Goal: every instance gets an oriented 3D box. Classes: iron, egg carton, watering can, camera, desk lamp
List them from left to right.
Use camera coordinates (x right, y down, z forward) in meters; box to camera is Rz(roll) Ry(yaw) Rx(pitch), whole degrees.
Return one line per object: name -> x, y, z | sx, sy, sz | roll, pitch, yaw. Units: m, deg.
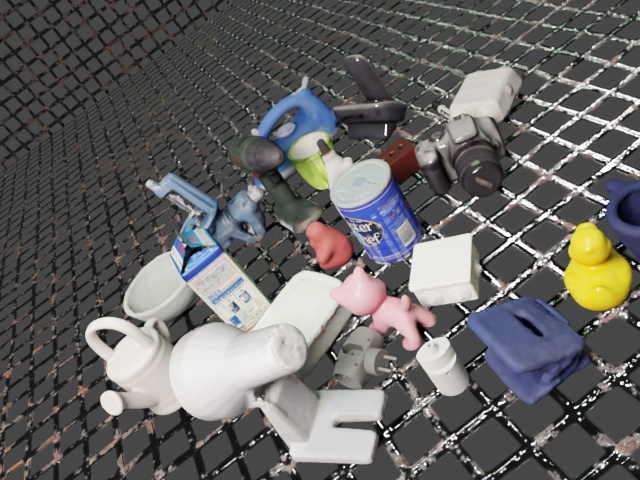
watering can -> -0.288, 0.194, 0.908 | 0.101, 0.195, 0.172 | -31, 36, 6
desk lamp -> -0.053, 0.182, 0.715 | 0.202, 0.214, 0.118 | -11, 42, 30
iron -> -0.079, -0.237, 1.274 | 0.258, 0.142, 0.118 | -44, 37, -11
camera -> 0.234, -0.133, 0.938 | 0.143, 0.101, 0.136 | -23, 38, 17
egg carton -> 0.303, -0.253, 1.045 | 0.107, 0.070, 0.150 | 2, 50, 40

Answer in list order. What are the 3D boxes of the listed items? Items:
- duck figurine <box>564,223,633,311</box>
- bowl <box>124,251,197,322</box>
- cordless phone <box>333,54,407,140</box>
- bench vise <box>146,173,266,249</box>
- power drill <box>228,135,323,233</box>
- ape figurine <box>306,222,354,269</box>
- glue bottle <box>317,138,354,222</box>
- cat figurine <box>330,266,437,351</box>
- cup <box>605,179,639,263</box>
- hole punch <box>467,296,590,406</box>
duck figurine -> 0.330, 0.026, 0.692 | 0.077, 0.086, 0.104 | -14, 41, 27
bowl -> -0.295, 0.102, 1.121 | 0.167, 0.075, 0.167 | -22, 38, 18
cordless phone -> 0.081, -0.303, 1.182 | 0.147, 0.186, 0.094 | 3, 51, 41
bench vise -> -0.221, -0.070, 1.131 | 0.207, 0.220, 0.121 | -38, 36, -3
power drill -> -0.084, -0.114, 1.081 | 0.076, 0.209, 0.228 | -44, 37, -12
ape figurine -> 0.009, 0.003, 0.972 | 0.076, 0.092, 0.078 | -8, 44, 33
glue bottle -> 0.041, -0.110, 1.006 | 0.078, 0.174, 0.037 | -25, 37, 14
cat figurine -> 0.082, 0.086, 0.798 | 0.127, 0.118, 0.067 | 9, 55, 44
cup -> 0.390, -0.018, 0.686 | 0.091, 0.095, 0.117 | -33, 36, 3
hole punch -> 0.239, 0.113, 0.663 | 0.101, 0.091, 0.108 | -36, 36, -1
